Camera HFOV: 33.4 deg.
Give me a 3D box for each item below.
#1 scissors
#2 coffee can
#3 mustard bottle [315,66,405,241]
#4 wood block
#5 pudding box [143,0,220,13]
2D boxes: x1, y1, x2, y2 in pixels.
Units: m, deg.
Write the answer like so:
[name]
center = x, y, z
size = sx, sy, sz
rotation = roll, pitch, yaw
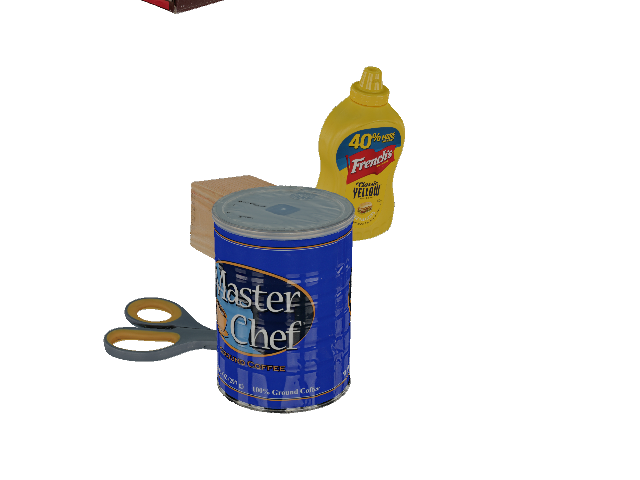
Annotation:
[scissors]
center = -0.100, 0.082, 0.995
size = 0.201, 0.016, 0.096
rotation = -2, 33, -10
[coffee can]
center = -0.027, 0.041, 0.788
size = 0.103, 0.140, 0.103
rotation = 1, 20, 0
[mustard bottle]
center = 0.043, -0.094, 1.147
size = 0.096, 0.192, 0.058
rotation = -8, 32, -25
[wood block]
center = -0.070, -0.012, 1.296
size = 0.090, 0.090, 0.206
rotation = -9, 20, -34
[pudding box]
center = -0.114, -0.216, 0.836
size = 0.090, 0.039, 0.113
rotation = 25, 30, 22
